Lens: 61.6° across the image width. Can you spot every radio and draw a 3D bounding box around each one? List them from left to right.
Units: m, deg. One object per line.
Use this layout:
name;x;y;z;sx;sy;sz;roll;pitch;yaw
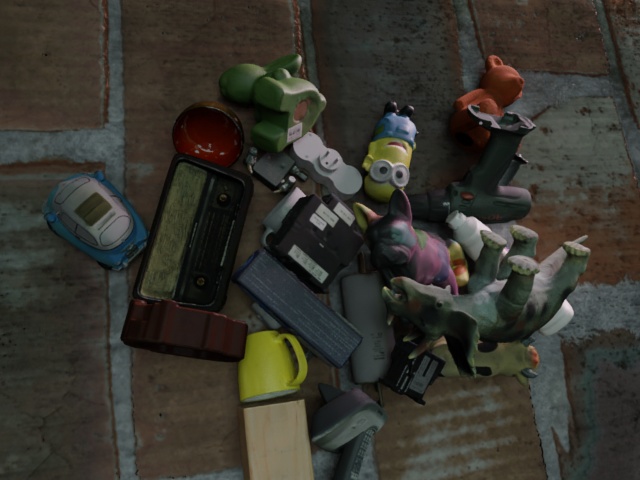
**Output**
radio;-0.186;-0.003;0.816;0.131;0.073;0.229;15;80;-9

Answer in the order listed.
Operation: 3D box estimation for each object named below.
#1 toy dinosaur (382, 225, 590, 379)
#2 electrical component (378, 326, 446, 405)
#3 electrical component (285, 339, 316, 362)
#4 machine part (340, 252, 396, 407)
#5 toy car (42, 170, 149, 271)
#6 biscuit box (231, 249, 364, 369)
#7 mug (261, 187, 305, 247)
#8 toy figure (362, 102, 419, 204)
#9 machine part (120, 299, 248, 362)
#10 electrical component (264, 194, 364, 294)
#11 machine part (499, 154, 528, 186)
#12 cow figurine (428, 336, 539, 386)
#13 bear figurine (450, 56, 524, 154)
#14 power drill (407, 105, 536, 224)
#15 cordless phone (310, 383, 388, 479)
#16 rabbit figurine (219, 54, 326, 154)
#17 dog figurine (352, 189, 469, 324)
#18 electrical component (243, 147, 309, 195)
toy dinosaur;0.277;0.086;0.778;0.405;0.131;0.192;-1;119;-38
electrical component;0.145;0.174;0.793;0.074;0.048;0.119;38;80;-37
electrical component;-0.012;0.151;0.856;0.063;0.021;0.094;46;71;1
machine part;0.079;0.138;0.851;0.079;0.079;0.243;-3;76;-14
toy car;-0.330;-0.033;0.783;0.161;0.103;0.109;44;71;2
biscuit box;-0.034;0.099;0.783;0.202;0.059;0.063;43;72;-9
mug;-0.035;-0.012;0.862;0.107;0.081;0.109;41;66;-9
toy figure;0.125;-0.149;0.936;0.082;0.089;0.180;3;63;16
machine part;-0.184;0.129;0.744;0.179;0.179;0.056;12;70;-11
electrical component;-0.002;-0.002;0.808;0.114;0.058;0.134;44;69;-20
machine part;0.319;-0.112;0.992;0.084;0.039;0.139;44;81;5
cow figurine;0.258;0.184;0.859;0.195;0.127;0.085;6;78;-10
bear figurine;0.330;-0.252;0.991;0.120;0.132;0.196;46;74;-21
power drill;0.256;-0.115;0.903;0.232;0.086;0.207;7;116;-5
cordless phone;0.026;0.308;0.758;0.089;0.146;0.184;9;66;23
rabbit figurine;-0.085;-0.250;0.888;0.170;0.121;0.159;33;55;24
dog figurine;0.139;0.009;0.824;0.219;0.109;0.191;59;37;-24
electrical component;-0.077;-0.117;0.895;0.102;0.045;0.078;43;72;0
